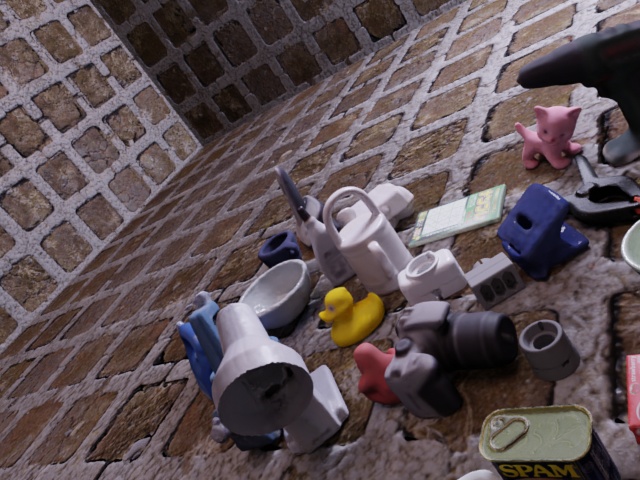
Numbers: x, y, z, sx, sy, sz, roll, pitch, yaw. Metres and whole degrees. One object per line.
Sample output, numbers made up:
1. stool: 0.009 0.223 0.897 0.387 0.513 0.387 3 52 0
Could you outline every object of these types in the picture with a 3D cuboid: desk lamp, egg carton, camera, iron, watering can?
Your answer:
1. desk lamp: -0.061 0.191 0.770 0.118 0.214 0.203 -36 22 0
2. egg carton: 0.120 -0.054 1.183 0.150 0.069 0.107 -39 23 -8
3. camera: 0.163 0.133 0.712 0.136 0.101 0.143 -15 31 41
4. iron: -0.213 0.202 1.062 0.119 0.142 0.257 -46 24 -22
5. watering can: 0.072 -0.006 0.993 0.101 0.194 0.172 -45 24 -20

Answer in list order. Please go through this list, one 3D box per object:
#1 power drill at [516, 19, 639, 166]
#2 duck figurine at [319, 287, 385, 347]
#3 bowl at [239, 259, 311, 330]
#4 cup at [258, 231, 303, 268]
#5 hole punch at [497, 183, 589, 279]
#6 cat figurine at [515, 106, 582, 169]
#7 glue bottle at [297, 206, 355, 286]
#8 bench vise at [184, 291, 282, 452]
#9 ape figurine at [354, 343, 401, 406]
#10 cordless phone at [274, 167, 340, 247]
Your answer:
1. power drill: 0.444 -0.224 0.867 0.229 0.209 0.075 -27 24 21
2. duck figurine: 0.047 0.113 0.937 0.104 0.086 0.077 -36 22 2
3. bowl: -0.077 0.119 1.119 0.167 0.075 0.167 -30 23 15
4. cup: -0.065 0.041 1.229 0.117 0.095 0.092 -2 40 53
5. hole punch: 0.305 -0.015 0.811 0.101 0.091 0.108 -34 23 6
6. cat figurine: 0.393 -0.187 0.988 0.067 0.118 0.127 -44 24 -18
7. glue bottle: 0.010 0.004 1.090 0.078 0.173 0.037 -36 23 0
8. bench vise: -0.124 0.189 0.857 0.121 0.220 0.207 -33 23 8
9. ape figurine: 0.079 0.172 0.767 0.078 0.092 0.076 -36 23 -1
10. cordless phone: -0.047 -0.081 1.324 0.094 0.185 0.147 -39 23 -7
